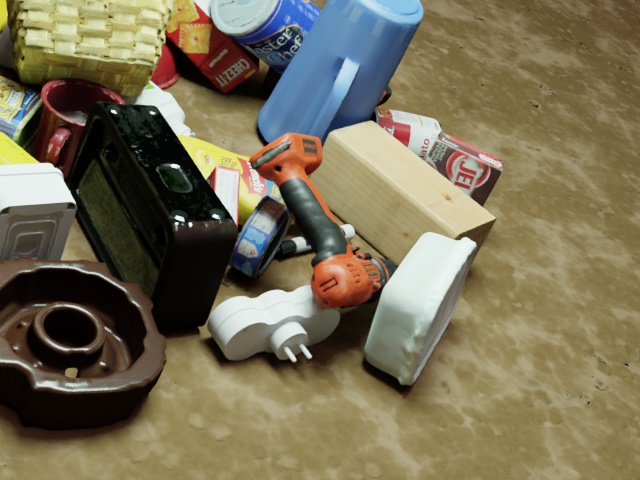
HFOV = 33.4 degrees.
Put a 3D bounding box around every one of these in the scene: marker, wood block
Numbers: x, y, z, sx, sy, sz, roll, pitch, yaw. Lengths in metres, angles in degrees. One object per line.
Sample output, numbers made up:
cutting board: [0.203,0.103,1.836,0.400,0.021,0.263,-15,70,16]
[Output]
marker: [-0.008,0.002,1.221,0.120,0.020,0.020,-14,49,-43]
wood block: [0.095,-0.045,1.284,0.206,0.090,0.090,41,37,24]

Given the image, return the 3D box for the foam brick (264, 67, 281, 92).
foam brick: [-0.028,-0.227,1.488,0.078,0.053,0.051,-6,44,-36]

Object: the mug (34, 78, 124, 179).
mug: [-0.269,-0.112,1.161,0.093,0.082,0.117,22,34,-3]

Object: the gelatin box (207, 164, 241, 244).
gelatin box: [-0.110,-0.024,1.117,0.030,0.073,0.089,9,66,-21]

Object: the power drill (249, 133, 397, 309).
power drill: [0.011,-0.018,1.112,0.188,0.057,0.184,61,18,9]

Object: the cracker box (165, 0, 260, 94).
cracker box: [-0.174,-0.320,1.429,0.213,0.072,0.164,45,24,-31]

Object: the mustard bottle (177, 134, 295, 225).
mustard bottle: [-0.083,-0.056,1.219,0.191,0.058,0.096,18,37,-10]

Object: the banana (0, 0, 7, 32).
banana: [-0.394,-0.280,1.352,0.070,0.037,0.197,32,35,12]

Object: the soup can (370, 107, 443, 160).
soup can: [0.106,-0.138,1.436,0.102,0.069,0.068,8,37,-23]

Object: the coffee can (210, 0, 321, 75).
coffee can: [-0.060,-0.284,1.384,0.103,0.103,0.140,51,13,33]

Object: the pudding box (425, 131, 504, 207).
pudding box: [0.165,-0.067,1.334,0.090,0.114,0.039,26,31,2]

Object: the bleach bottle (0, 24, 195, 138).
bleach bottle: [-0.260,-0.182,1.281,0.251,0.068,0.102,36,38,12]

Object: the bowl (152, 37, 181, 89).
bowl: [-0.254,-0.262,1.398,0.162,0.055,0.162,16,35,-12]

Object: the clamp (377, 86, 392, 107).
clamp: [0.059,-0.239,1.518,0.164,0.036,0.210,28,21,-36]

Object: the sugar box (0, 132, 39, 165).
sugar box: [-0.355,-0.045,1.051,0.093,0.048,0.175,36,35,17]

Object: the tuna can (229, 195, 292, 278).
tuna can: [-0.062,-0.003,1.135,0.034,0.086,0.086,29,34,5]

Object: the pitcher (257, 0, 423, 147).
pitcher: [0.026,-0.206,1.323,0.144,0.243,0.149,-7,52,-40]

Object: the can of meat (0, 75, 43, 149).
can of meat: [-0.355,-0.138,1.168,0.084,0.057,0.102,22,34,-5]
